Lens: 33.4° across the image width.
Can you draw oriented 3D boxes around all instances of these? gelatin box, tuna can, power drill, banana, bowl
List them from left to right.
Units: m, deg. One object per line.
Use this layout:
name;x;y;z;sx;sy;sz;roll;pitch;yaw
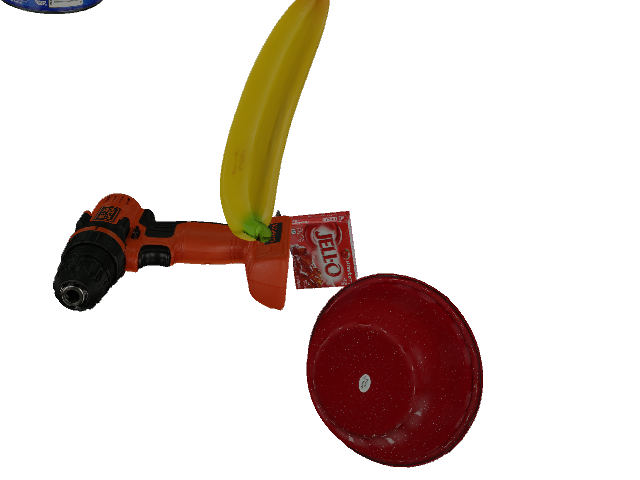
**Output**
tuna can;-0.202;-0.202;0.796;0.086;0.034;0.086;6;36;-4
power drill;-0.120;0.014;0.901;0.187;0.057;0.184;7;24;-1
banana;-0.031;-0.075;0.696;0.037;0.197;0.070;29;-32;-34
gelatin box;0.002;0.012;1.249;0.073;0.089;0.030;-4;28;8
bowl;0.046;0.109;0.861;0.162;0.162;0.055;0;3;30
